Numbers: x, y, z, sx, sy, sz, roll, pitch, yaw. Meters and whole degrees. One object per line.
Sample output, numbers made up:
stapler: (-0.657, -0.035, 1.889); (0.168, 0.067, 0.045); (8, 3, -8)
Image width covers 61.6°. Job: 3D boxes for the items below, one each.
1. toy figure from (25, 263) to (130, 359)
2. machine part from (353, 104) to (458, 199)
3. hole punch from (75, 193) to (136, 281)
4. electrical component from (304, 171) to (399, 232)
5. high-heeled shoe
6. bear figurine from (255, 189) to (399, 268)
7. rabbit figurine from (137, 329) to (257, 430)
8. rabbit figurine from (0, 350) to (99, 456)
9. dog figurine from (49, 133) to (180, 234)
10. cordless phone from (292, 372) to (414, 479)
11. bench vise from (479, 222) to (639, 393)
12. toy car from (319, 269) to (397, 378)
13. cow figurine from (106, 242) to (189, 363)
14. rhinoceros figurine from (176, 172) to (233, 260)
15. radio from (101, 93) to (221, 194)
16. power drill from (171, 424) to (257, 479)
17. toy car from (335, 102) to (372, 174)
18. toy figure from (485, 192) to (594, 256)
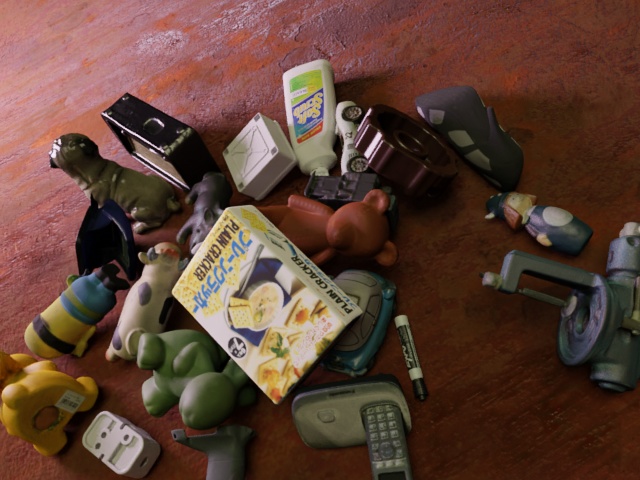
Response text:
toy figure: (-0.395, 0.114, 0.868); (0.180, 0.089, 0.082); (-45, 51, 9)
machine part: (0.134, -0.139, 0.841); (0.056, 0.179, 0.179); (-55, 49, 33)
hole punch: (-0.358, 0.002, 0.920); (0.092, 0.142, 0.116); (1, 45, -11)
electrical component: (0.054, -0.049, 0.832); (0.134, 0.114, 0.058); (6, 59, 22)
high-heeled shoe: (0.245, -0.170, 0.898); (0.086, 0.145, 0.249); (-27, 28, -7)
bear figurine: (0.001, -0.004, 0.754); (0.196, 0.132, 0.120); (0, 103, 39)
rabbit figurine: (-0.159, 0.203, 0.734); (0.159, 0.121, 0.170); (0, 15, -30)
rabbit figurine: (-0.452, 0.228, 0.812); (0.173, 0.162, 0.122); (23, 80, 45)
dog figurine: (-0.354, -0.107, 0.942); (0.172, 0.190, 0.121); (-5, 59, 11)
cordless phone: (0.049, 0.267, 0.678); (0.147, 0.088, 0.184); (-12, 75, 9)
bench vise: (0.329, 0.062, 0.674); (0.241, 0.129, 0.223); (17, 85, 4)
toy car: (0.041, 0.103, 0.756); (0.109, 0.102, 0.161); (11, 62, 23)
cow figurine: (-0.262, 0.091, 0.831); (0.085, 0.127, 0.195); (23, 60, -20)
rhinoceros figurine: (-0.177, -0.025, 0.885); (0.112, 0.073, 0.190); (-34, 43, 35)
radio: (-0.298, -0.178, 1.002); (0.230, 0.131, 0.073); (30, 70, 28)
power drill: (-0.154, 0.347, 0.682); (0.232, 0.085, 0.207); (-11, 54, 8)
toy car: (0.058, -0.149, 0.916); (0.056, 0.073, 0.202); (-8, 58, 8)
toy figure: (0.315, -0.032, 0.785); (0.155, 0.057, 0.064); (33, 31, 30)
